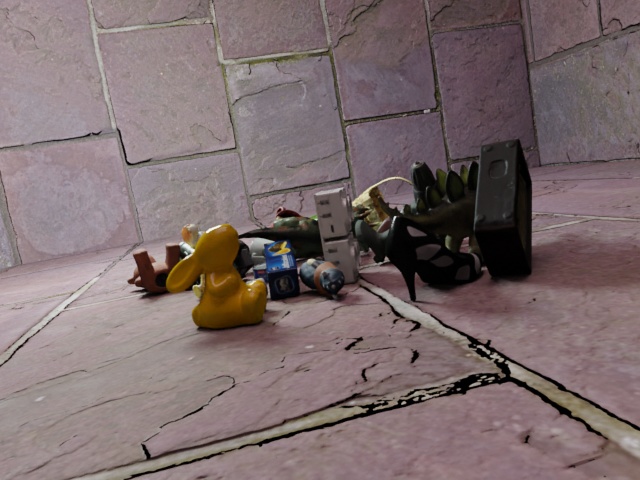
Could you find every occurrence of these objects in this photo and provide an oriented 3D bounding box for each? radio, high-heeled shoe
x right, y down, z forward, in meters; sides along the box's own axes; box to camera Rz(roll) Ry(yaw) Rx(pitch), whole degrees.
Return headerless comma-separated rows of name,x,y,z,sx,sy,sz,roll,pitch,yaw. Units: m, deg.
radio,0.326,-0.062,0.947,0.073,0.131,0.230,-8,46,28
high-heeled shoe,0.198,0.009,0.913,0.086,0.145,0.249,-2,13,44

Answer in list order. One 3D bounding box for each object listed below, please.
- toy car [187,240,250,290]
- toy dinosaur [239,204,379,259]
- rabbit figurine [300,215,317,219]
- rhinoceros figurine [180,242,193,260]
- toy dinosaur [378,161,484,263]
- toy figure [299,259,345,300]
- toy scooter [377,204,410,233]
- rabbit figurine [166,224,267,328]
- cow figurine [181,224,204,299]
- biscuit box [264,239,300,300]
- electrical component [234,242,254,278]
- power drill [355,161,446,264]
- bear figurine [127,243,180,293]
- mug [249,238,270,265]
toy car,-0.269,0.060,1.362,0.202,0.053,0.089,-36,24,-32
toy dinosaur,-0.007,-0.009,1.310,0.192,0.131,0.405,-9,2,37
rabbit figurine,-0.024,-0.050,1.698,0.170,0.121,0.159,5,-6,10
rhinoceros figurine,-0.341,0.050,1.482,0.073,0.112,0.191,-44,36,-23
toy dinosaur,0.287,-0.052,1.073,0.471,0.198,0.105,-14,5,-42
toy figure,0.006,0.068,1.006,0.058,0.064,0.155,-55,22,-11
toy scooter,0.185,-0.017,1.359,0.135,0.075,0.184,-53,-9,-3
rabbit figurine,-0.174,0.059,0.930,0.162,0.173,0.122,-4,12,9
cow figurine,-0.241,0.040,1.174,0.098,0.167,0.068,-18,6,-42
biscuit box,-0.081,0.057,1.125,0.063,0.059,0.203,-9,18,-6
electrical component,-0.199,0.054,1.275,0.075,0.048,0.119,-16,-22,-37
power drill,0.183,-0.045,1.167,0.207,0.231,0.086,-27,29,19
bear figurine,-0.430,0.069,1.383,0.120,0.131,0.196,-12,13,-28
mug,-0.126,0.037,1.401,0.107,0.080,0.109,1,5,16
